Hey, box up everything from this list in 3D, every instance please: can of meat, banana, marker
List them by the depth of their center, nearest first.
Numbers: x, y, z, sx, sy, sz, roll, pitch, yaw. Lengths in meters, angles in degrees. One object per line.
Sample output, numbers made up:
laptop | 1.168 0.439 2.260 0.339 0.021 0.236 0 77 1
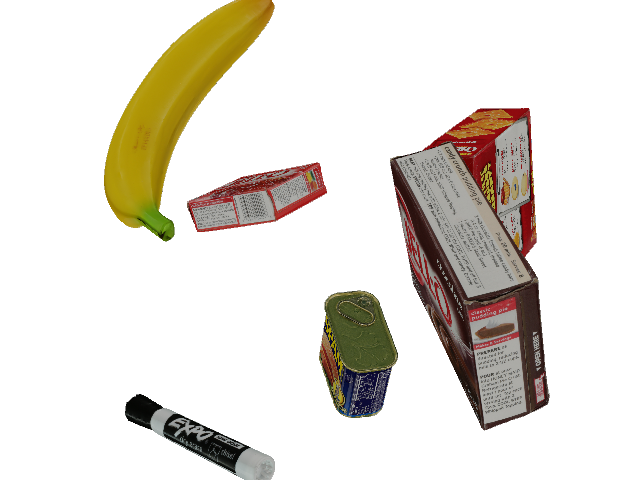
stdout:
banana | -0.085 -0.077 0.647 0.070 0.197 0.037 7 -33 18
marker | -0.077 0.120 0.654 0.121 0.020 0.020 16 10 39
can of meat | 0.035 0.116 1.078 0.057 0.084 0.102 -6 46 -14

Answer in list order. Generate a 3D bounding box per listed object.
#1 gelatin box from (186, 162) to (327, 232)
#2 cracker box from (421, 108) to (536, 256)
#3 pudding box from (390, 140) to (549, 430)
gelatin box | -0.052 -0.035 0.863 0.089 0.030 0.073 -7 15 38
cracker box | 0.171 -0.041 1.151 0.072 0.164 0.213 3 20 26
pudding box | 0.071 0.020 0.519 0.039 0.090 0.113 -20 41 -4
